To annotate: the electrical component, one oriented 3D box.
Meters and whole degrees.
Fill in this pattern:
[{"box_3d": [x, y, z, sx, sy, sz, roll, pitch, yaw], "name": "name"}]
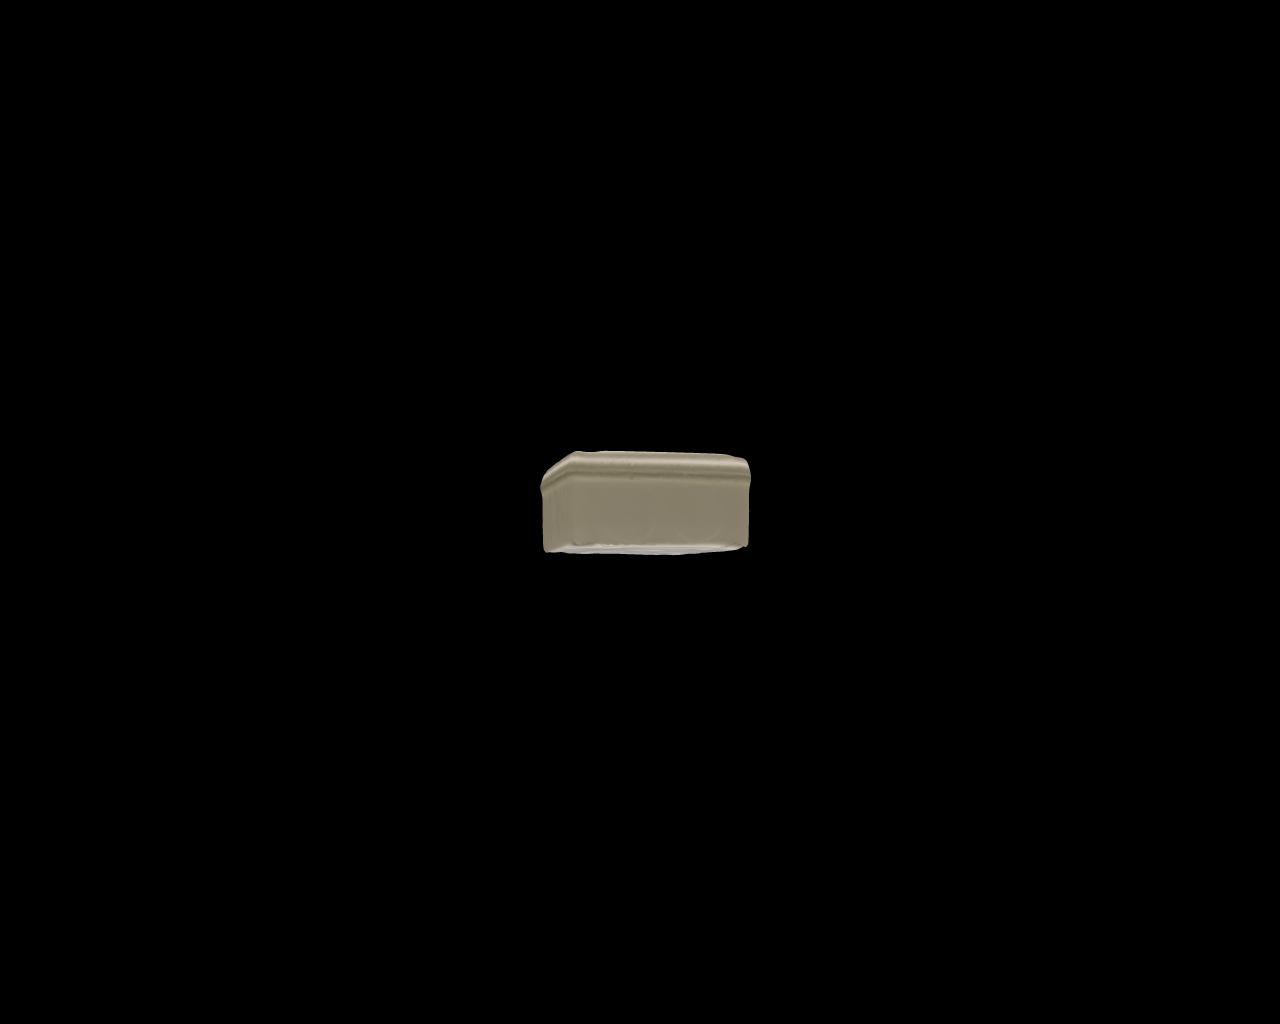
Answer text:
[{"box_3d": [0.001, -0.003, 0.650, 0.109, 0.056, 0.108, 1, -5, -15], "name": "electrical component"}]
